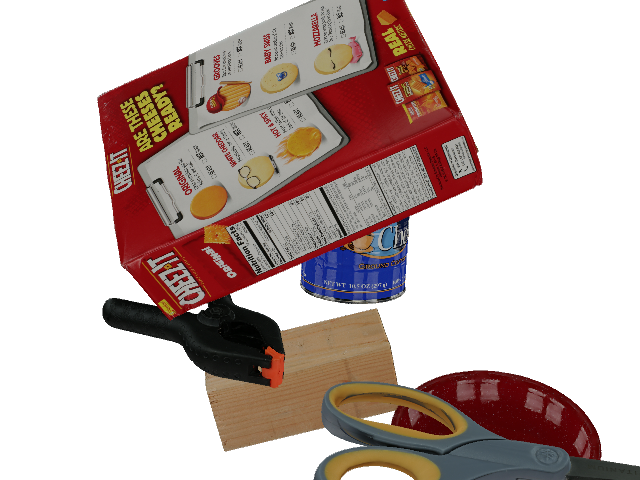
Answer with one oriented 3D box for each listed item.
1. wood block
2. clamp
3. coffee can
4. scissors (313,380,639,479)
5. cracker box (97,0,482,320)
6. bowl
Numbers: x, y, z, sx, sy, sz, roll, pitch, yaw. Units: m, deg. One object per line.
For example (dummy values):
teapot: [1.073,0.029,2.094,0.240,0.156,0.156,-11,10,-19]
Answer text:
wood block: [-0.021,0.158,1.213,0.206,0.091,0.090,-13,26,-2]
clamp: [-0.084,0.068,0.891,0.172,0.039,0.120,24,40,31]
coffee can: [0.034,-0.023,1.009,0.103,0.140,0.103,2,16,-1]
scissors: [0.085,0.107,0.462,0.202,0.016,0.096,15,32,23]
cracker box: [-0.025,-0.064,0.673,0.214,0.164,0.072,-24,-44,6]
bowl: [0.135,0.172,0.838,0.162,0.055,0.162,0,32,0]
